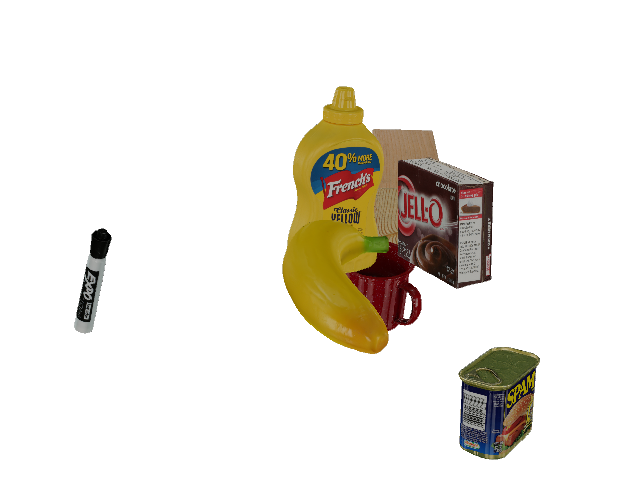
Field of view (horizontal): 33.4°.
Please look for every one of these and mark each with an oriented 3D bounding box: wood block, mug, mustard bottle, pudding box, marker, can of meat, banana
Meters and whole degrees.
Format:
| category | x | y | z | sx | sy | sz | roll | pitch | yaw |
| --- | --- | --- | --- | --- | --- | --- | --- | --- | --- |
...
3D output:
| category | x | y | z | sx | sy | sz | roll | pitch | yaw |
| --- | --- | --- | --- | --- | --- | --- | --- | --- | --- |
| wood block | 0.117 | -0.075 | 1.481 | 0.091 | 0.090 | 0.206 | 2 | 28 | 0 |
| mug | 0.071 | 0.060 | 1.261 | 0.117 | 0.081 | 0.093 | 25 | 35 | 33 |
| mustard bottle | 0.018 | -0.063 | 1.100 | 0.096 | 0.192 | 0.058 | -5 | 21 | -24 |
| pudding box | 0.105 | -0.018 | 0.920 | 0.039 | 0.090 | 0.114 | -9 | 18 | -23 |
| marker | -0.222 | 0.039 | 1.041 | 0.020 | 0.121 | 0.020 | 13 | 33 | -9 |
| can of meat | 0.185 | 0.168 | 1.109 | 0.058 | 0.084 | 0.101 | 12 | 20 | 33 |
| banana | 0.009 | 0.020 | 0.678 | 0.069 | 0.037 | 0.197 | 2 | 19 | 4 |
